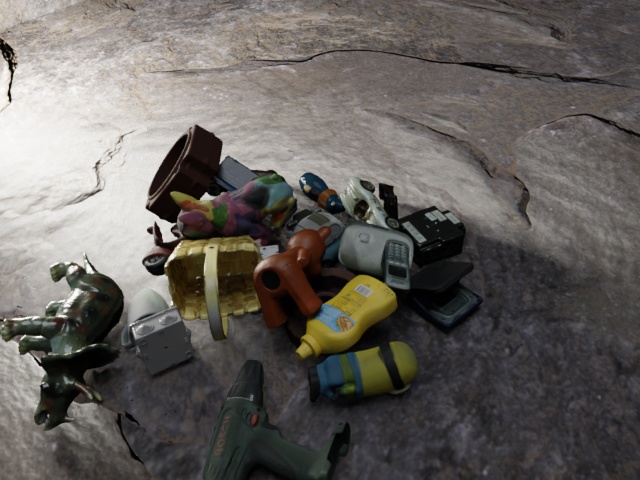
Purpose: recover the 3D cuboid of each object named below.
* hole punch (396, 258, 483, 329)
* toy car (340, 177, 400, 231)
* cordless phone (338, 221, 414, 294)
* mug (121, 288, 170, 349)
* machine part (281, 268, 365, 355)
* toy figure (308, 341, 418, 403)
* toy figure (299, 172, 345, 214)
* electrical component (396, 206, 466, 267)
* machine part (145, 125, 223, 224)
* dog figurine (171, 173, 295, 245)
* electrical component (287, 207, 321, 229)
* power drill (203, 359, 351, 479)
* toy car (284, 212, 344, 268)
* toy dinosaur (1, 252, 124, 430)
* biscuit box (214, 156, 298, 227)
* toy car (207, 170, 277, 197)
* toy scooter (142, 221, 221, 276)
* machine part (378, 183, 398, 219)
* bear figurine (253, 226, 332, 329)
[{"bbox_3d":[0.230,0.099,1.012,0.142,0.092,0.116,-33,18,-25],"label":"hole punch"},{"bbox_3d":[0.108,-0.053,1.164,0.056,0.073,0.202,-1,48,-34],"label":"toy car"},{"bbox_3d":[0.104,0.045,1.017,0.147,0.088,0.184,15,25,-1],"label":"cordless phone"},{"bbox_3d":[-0.327,0.148,1.007,0.109,0.080,0.107,-45,35,8],"label":"mug"},{"bbox_3d":[0.010,0.132,1.002,0.179,0.056,0.179,-3,43,2],"label":"machine part"},{"bbox_3d":[0.070,0.217,0.873,0.180,0.089,0.082,-6,60,-7],"label":"toy figure"},{"bbox_3d":[0.011,-0.106,1.273,0.064,0.057,0.155,-31,52,-20],"label":"toy figure"},{"bbox_3d":[0.241,-0.012,1.145,0.134,0.058,0.115,-18,45,-15],"label":"electrical component"},{"bbox_3d":[-0.318,-0.153,1.249,0.201,0.087,0.201,-41,31,28],"label":"machine part"},{"bbox_3d":[-0.183,-0.067,1.082,0.219,0.191,0.109,9,41,-40],"label":"dog figurine"},{"bbox_3d":[-0.027,-0.042,1.229,0.094,0.021,0.063,-27,47,-24],"label":"electrical component"},{"bbox_3d":[-0.062,0.290,0.810,0.207,0.085,0.232,12,45,13],"label":"power drill"},{"bbox_3d":[-0.002,-0.003,1.123,0.162,0.102,0.109,-35,51,-28],"label":"toy car"},{"bbox_3d":[-0.436,0.138,0.997,0.192,0.131,0.405,9,37,-3],"label":"toy dinosaur"},{"bbox_3d":[-0.149,-0.113,1.234,0.203,0.059,0.063,34,75,10],"label":"biscuit box"},{"bbox_3d":[-0.188,-0.145,1.320,0.202,0.053,0.089,-7,15,0],"label":"toy car"},{"bbox_3d":[-0.310,-0.005,1.172,0.184,0.075,0.135,-27,49,-18],"label":"toy scooter"},{"bbox_3d":[0.157,-0.082,1.221,0.039,0.084,0.139,-9,31,6],"label":"machine part"},{"bbox_3d":[-0.037,0.058,0.981,0.120,0.132,0.196,-24,4,28],"label":"bear figurine"}]
